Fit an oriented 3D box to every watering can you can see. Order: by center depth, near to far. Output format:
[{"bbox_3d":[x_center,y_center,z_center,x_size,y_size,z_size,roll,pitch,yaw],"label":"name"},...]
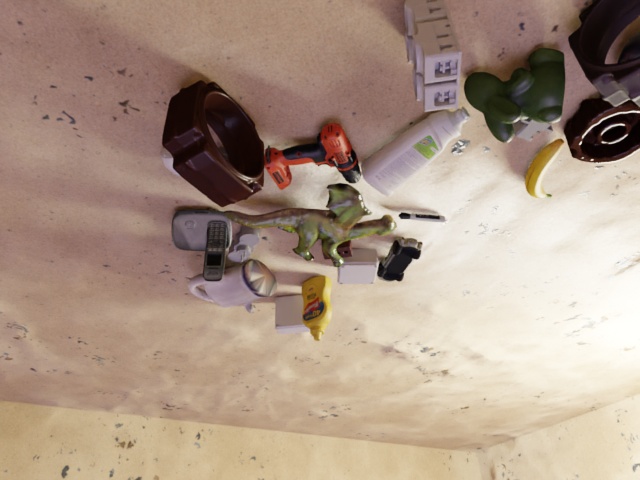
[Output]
[{"bbox_3d":[-0.223,0.145,1.508,0.223,0.106,0.343,-18,154,22],"label":"watering can"}]

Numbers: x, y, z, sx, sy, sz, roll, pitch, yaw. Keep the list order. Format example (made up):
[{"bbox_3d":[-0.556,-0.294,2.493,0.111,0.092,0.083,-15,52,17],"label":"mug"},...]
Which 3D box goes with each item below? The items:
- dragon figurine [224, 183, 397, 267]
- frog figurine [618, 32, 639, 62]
[{"bbox_3d":[0.004,-0.061,1.221,0.408,0.125,0.238,16,136,-26],"label":"dragon figurine"},{"bbox_3d":[0.617,-0.331,0.910,0.161,0.124,0.134,-36,135,-15],"label":"frog figurine"}]
